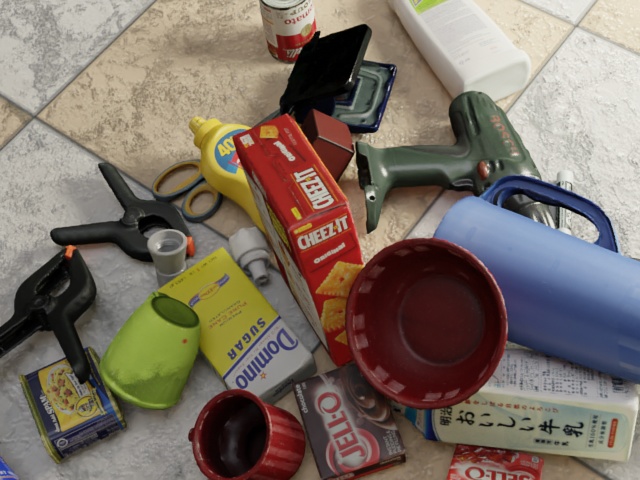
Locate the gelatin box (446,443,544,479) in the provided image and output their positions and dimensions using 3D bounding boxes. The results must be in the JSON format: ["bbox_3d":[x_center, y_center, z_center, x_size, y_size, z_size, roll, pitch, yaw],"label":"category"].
[{"bbox_3d":[0.170,0.236,1.043,0.089,0.030,0.073,11,31,13],"label":"gelatin box"}]

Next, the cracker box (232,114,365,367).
[{"bbox_3d":[-0.007,0.001,1.097,0.072,0.213,0.164,-25,45,-8],"label":"cracker box"}]

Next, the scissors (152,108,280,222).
[{"bbox_3d":[-0.106,-0.089,1.296,0.201,0.016,0.096,-27,62,-10],"label":"scissors"}]

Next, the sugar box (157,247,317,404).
[{"bbox_3d":[-0.092,0.099,1.164,0.093,0.048,0.176,-36,61,-14],"label":"sugar box"}]

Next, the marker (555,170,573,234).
[{"bbox_3d":[0.277,-0.025,1.212,0.020,0.020,0.121,4,60,9],"label":"marker"}]

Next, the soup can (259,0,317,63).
[{"bbox_3d":[-0.039,-0.283,1.354,0.068,0.102,0.068,-3,58,4],"label":"soup can"}]

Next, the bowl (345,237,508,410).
[{"bbox_3d":[0.107,0.078,1.020,0.162,0.055,0.162,0,89,26],"label":"bowl"}]

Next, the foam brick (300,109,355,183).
[{"bbox_3d":[0.003,-0.109,1.247,0.051,0.053,0.078,23,25,-19],"label":"foam brick"}]

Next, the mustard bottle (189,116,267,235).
[{"bbox_3d":[-0.082,-0.083,1.249,0.192,0.058,0.096,40,52,19],"label":"mustard bottle"}]

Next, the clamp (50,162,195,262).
[{"bbox_3d":[-0.221,-0.029,1.261,0.171,0.039,0.120,14,67,10],"label":"clamp"}]

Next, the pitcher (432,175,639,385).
[{"bbox_3d":[0.235,0.042,1.055,0.243,0.149,0.144,21,32,30],"label":"pitcher"}]

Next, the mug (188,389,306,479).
[{"bbox_3d":[-0.077,0.203,1.071,0.117,0.081,0.093,-5,70,30],"label":"mug"}]

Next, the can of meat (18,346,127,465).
[{"bbox_3d":[-0.261,0.173,1.134,0.084,0.057,0.102,-25,59,-10],"label":"can of meat"}]

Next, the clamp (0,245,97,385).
[{"bbox_3d":[-0.311,0.086,1.171,0.164,0.036,0.210,-8,39,9],"label":"clamp"}]

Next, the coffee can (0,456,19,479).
[{"bbox_3d":[-0.377,0.237,1.081,0.102,0.103,0.140,-40,63,-17],"label":"coffee can"}]

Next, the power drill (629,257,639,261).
[{"bbox_3d":[0.355,0.079,1.119,0.188,0.057,0.184,4,64,7],"label":"power drill"}]

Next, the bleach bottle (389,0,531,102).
[{"bbox_3d":[0.162,-0.279,1.353,0.102,0.068,0.251,-22,57,-8],"label":"bleach bottle"}]

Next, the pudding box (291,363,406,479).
[{"bbox_3d":[0.029,0.189,1.100,0.090,0.039,0.113,-18,58,-4],"label":"pudding box"}]
